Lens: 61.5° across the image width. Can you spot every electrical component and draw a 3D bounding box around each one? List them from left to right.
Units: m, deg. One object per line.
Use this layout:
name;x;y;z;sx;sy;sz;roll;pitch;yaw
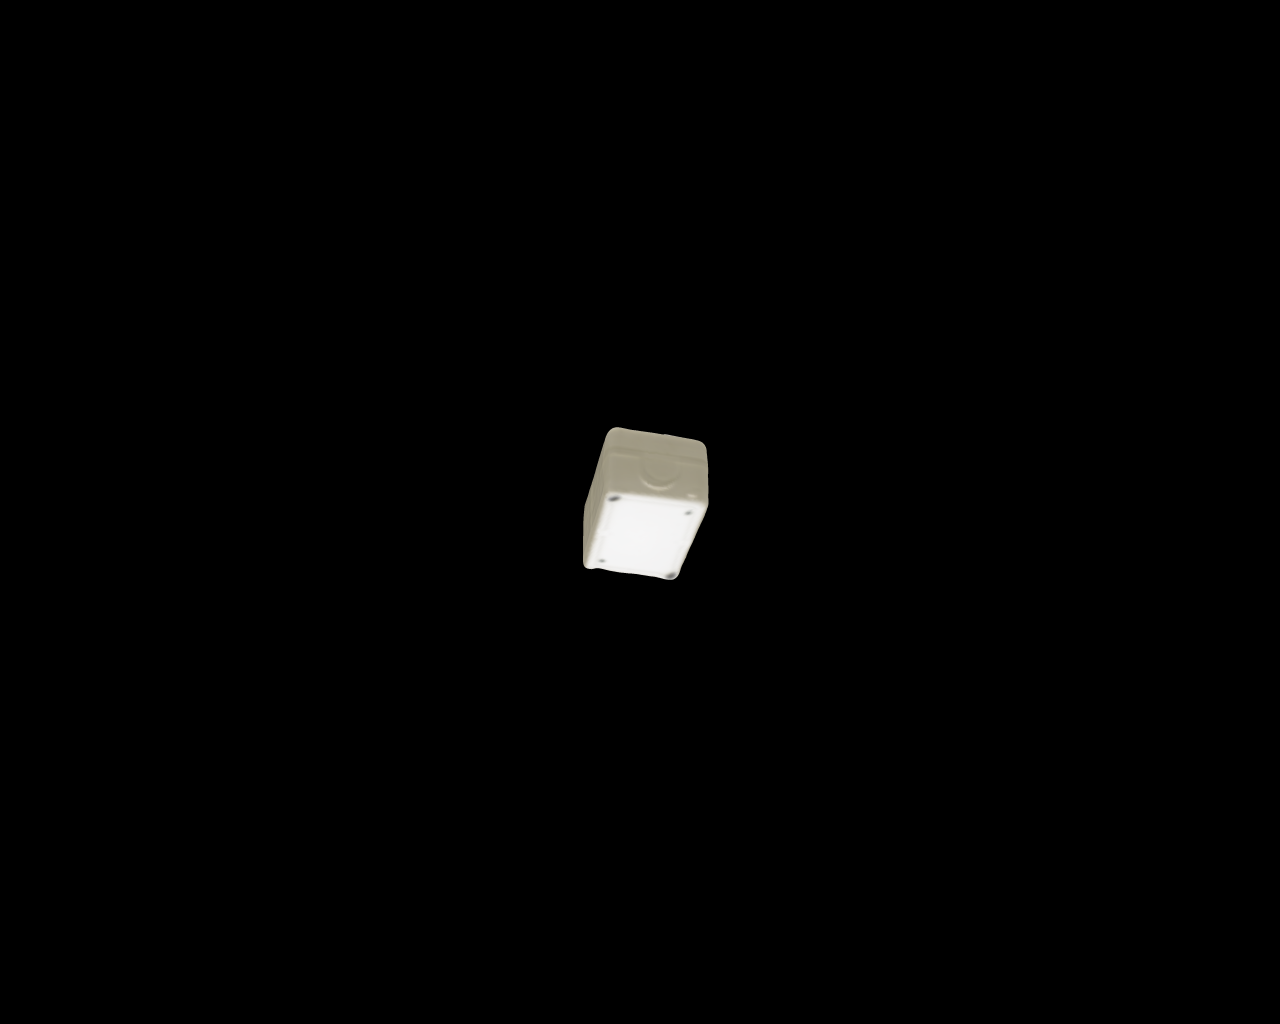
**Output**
electrical component;0.001;-0.003;0.650;0.062;0.061;0.096;8;-39;-10
